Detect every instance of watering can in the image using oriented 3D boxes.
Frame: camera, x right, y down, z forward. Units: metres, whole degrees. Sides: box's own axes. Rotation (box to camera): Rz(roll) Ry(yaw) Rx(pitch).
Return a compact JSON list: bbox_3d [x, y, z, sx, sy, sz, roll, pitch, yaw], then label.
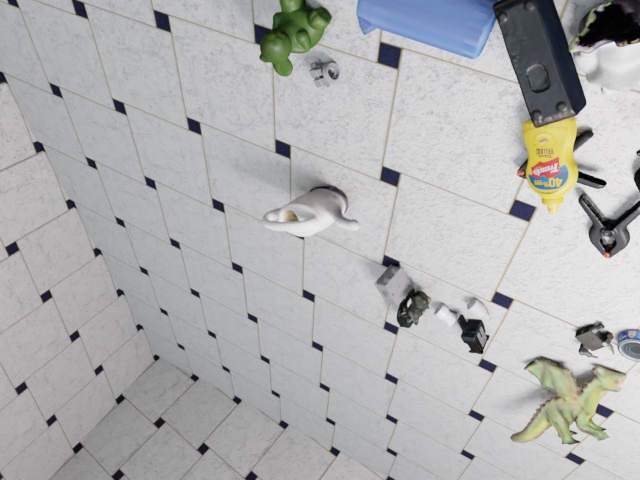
[{"bbox_3d":[0.004,-0.071,1.404,0.347,0.228,0.102,4,115,37],"label":"watering can"}]

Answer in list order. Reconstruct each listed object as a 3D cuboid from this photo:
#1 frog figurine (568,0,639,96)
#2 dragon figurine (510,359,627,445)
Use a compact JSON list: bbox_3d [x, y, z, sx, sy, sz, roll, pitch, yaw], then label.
[{"bbox_3d":[0.498,-0.316,0.852,0.136,0.125,0.158,-17,155,38],"label":"frog figurine"},{"bbox_3d":[0.678,0.456,1.479,0.405,0.123,0.245,-30,76,43],"label":"dragon figurine"}]
